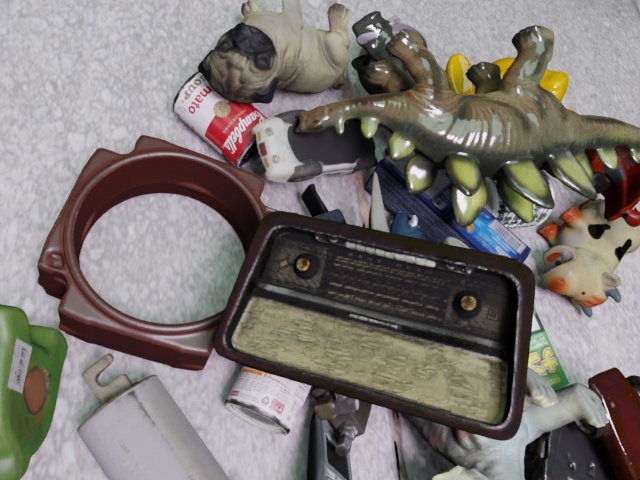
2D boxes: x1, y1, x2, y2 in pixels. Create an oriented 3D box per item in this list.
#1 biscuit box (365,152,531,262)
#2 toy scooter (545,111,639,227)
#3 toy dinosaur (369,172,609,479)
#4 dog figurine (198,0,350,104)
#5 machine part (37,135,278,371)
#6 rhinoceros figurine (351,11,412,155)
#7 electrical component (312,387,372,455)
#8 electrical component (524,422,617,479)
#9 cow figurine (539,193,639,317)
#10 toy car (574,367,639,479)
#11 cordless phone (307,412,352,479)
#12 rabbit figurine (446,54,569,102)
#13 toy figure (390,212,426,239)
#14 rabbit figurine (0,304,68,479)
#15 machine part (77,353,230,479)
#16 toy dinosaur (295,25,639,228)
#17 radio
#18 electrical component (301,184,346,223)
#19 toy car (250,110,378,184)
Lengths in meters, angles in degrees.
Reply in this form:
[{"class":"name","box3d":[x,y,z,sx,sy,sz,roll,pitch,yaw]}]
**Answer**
[{"class":"biscuit box","box3d":[0.152,-0.027,0.652,0.203,0.062,0.059,44,58,9]},{"class":"toy scooter","box3d":[0.348,-0.084,0.674,0.184,0.075,0.135,22,49,-11]},{"class":"toy dinosaur","box3d":[0.121,0.134,0.534,0.131,0.192,0.405,8,41,-47]},{"class":"dog figurine","box3d":[-0.040,-0.196,0.624,0.172,0.121,0.190,31,51,-22]},{"class":"machine part","box3d":[-0.146,0.010,0.524,0.201,0.087,0.201,20,63,-11]},{"class":"rhinoceros figurine","box3d":[0.097,-0.191,0.678,0.073,0.112,0.190,-37,100,-28]},{"class":"electrical component","box3d":[0.026,0.147,0.522,0.078,0.045,0.102,59,20,0]},{"class":"electrical component","box3d":[0.272,0.250,0.581,0.115,0.058,0.134,29,60,-8]},{"class":"cow figurine","box3d":[0.361,0.015,0.710,0.195,0.085,0.127,-28,72,-29]},{"class":"toy car","box3d":[0.324,0.232,0.545,0.089,0.053,0.202,-18,77,-17]},{"class":"cordless phone","box3d":[0.026,0.255,0.478,0.146,0.089,0.184,47,22,-23]},{"class":"rabbit figurine","box3d":[0.231,-0.182,0.730,0.162,0.122,0.173,40,61,6]},{"class":"toy figure","box3d":[0.128,0.035,0.623,0.058,0.064,0.154,-28,75,-39]},{"class":"rabbit figurine","box3d":[-0.303,0.133,0.414,0.170,0.121,0.159,-3,73,-2]},{"class":"machine part","box3d":[-0.123,0.203,0.448,0.079,0.079,0.243,-35,82,-29]},{"class":"toy dinosaur","box3d":[0.207,-0.118,0.584,0.472,0.105,0.198,-5,79,-11]},{"class":"radio","box3d":[0.046,0.062,0.429,0.230,0.073,0.131,13,73,14]},{"class":"electrical component","box3d":[-0.001,-0.002,0.588,0.048,0.075,0.119,-22,79,-28]},{"class":"toy car","box3d":[0.003,-0.108,0.619,0.201,0.056,0.073,-17,92,-52]}]
